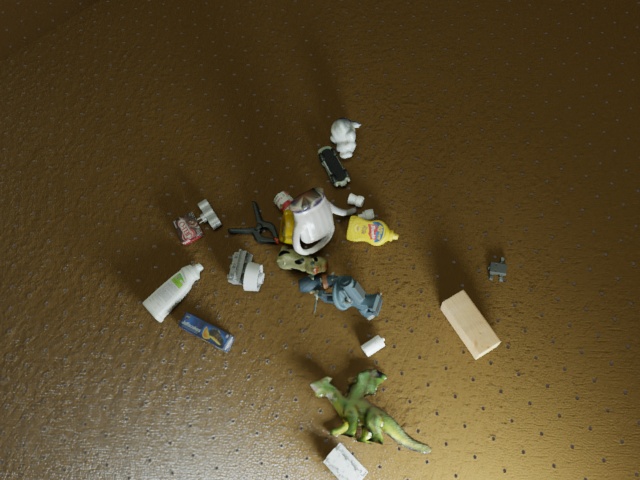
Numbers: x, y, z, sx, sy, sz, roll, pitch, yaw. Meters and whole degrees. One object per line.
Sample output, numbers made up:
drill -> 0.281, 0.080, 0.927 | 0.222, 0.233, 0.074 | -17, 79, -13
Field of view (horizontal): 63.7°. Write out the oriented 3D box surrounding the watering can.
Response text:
watering can -> 0.006, -0.096, 1.901 | 0.104, 0.220, 0.353 | 9, 39, 41

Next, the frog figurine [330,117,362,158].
frog figurine -> 0.095, -0.421, 2.135 | 0.137, 0.121, 0.161 | 6, 72, 46

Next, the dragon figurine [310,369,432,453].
dragon figurine -> 0.163, 0.537, 1.680 | 0.410, 0.119, 0.248 | 7, 58, 9
